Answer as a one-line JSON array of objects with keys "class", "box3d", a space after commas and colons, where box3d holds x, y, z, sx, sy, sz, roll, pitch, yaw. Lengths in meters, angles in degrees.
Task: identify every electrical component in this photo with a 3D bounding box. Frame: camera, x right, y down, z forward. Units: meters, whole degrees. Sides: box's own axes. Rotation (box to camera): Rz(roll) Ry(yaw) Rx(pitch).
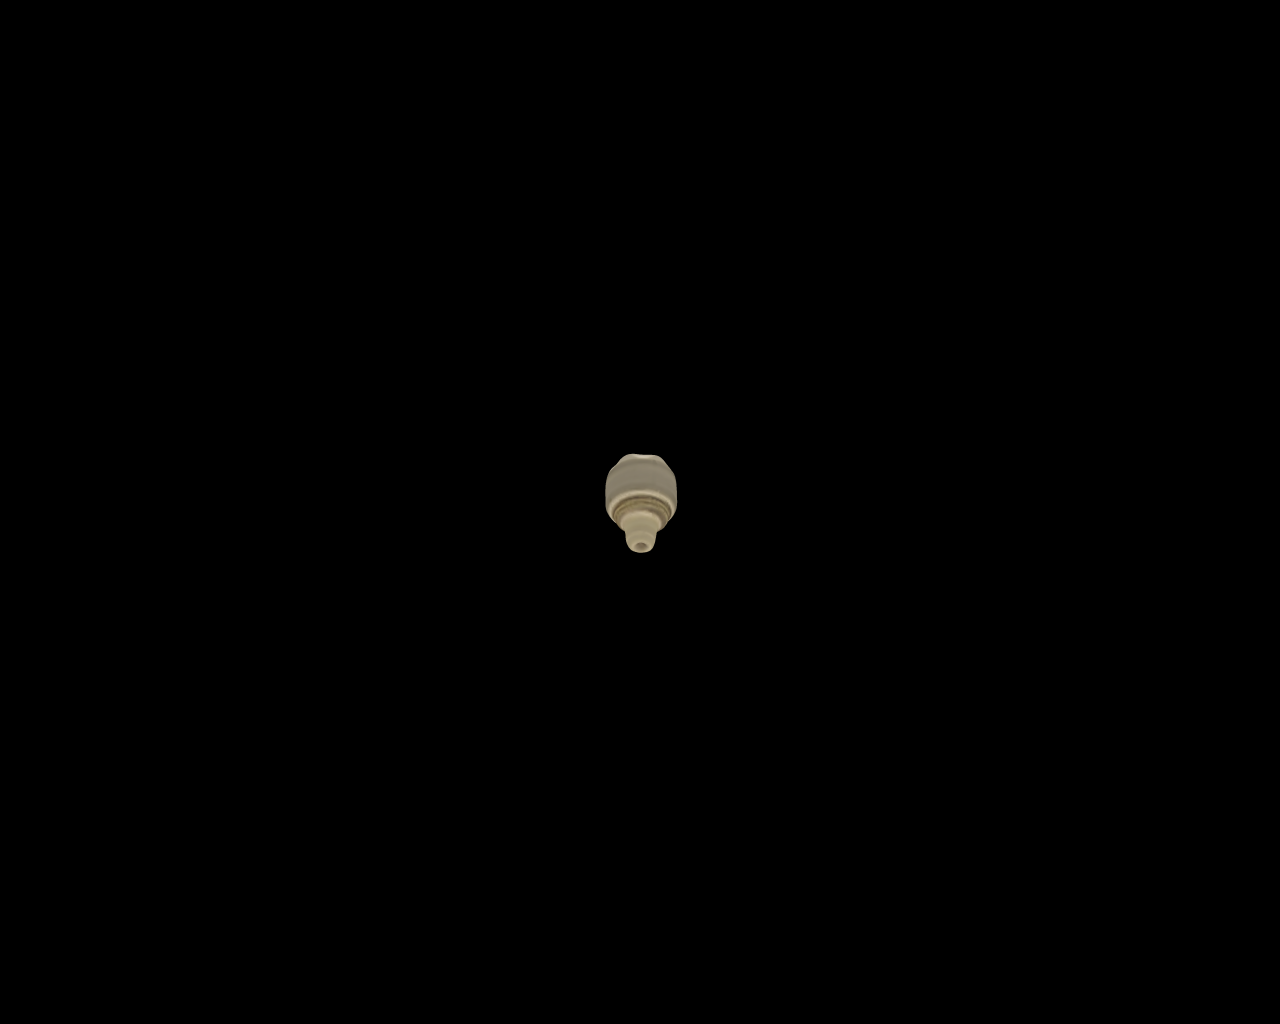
[{"class": "electrical component", "box3d": [0.001, -0.003, 0.650, 0.043, 0.062, 0.043, 0, -39, 0]}]
